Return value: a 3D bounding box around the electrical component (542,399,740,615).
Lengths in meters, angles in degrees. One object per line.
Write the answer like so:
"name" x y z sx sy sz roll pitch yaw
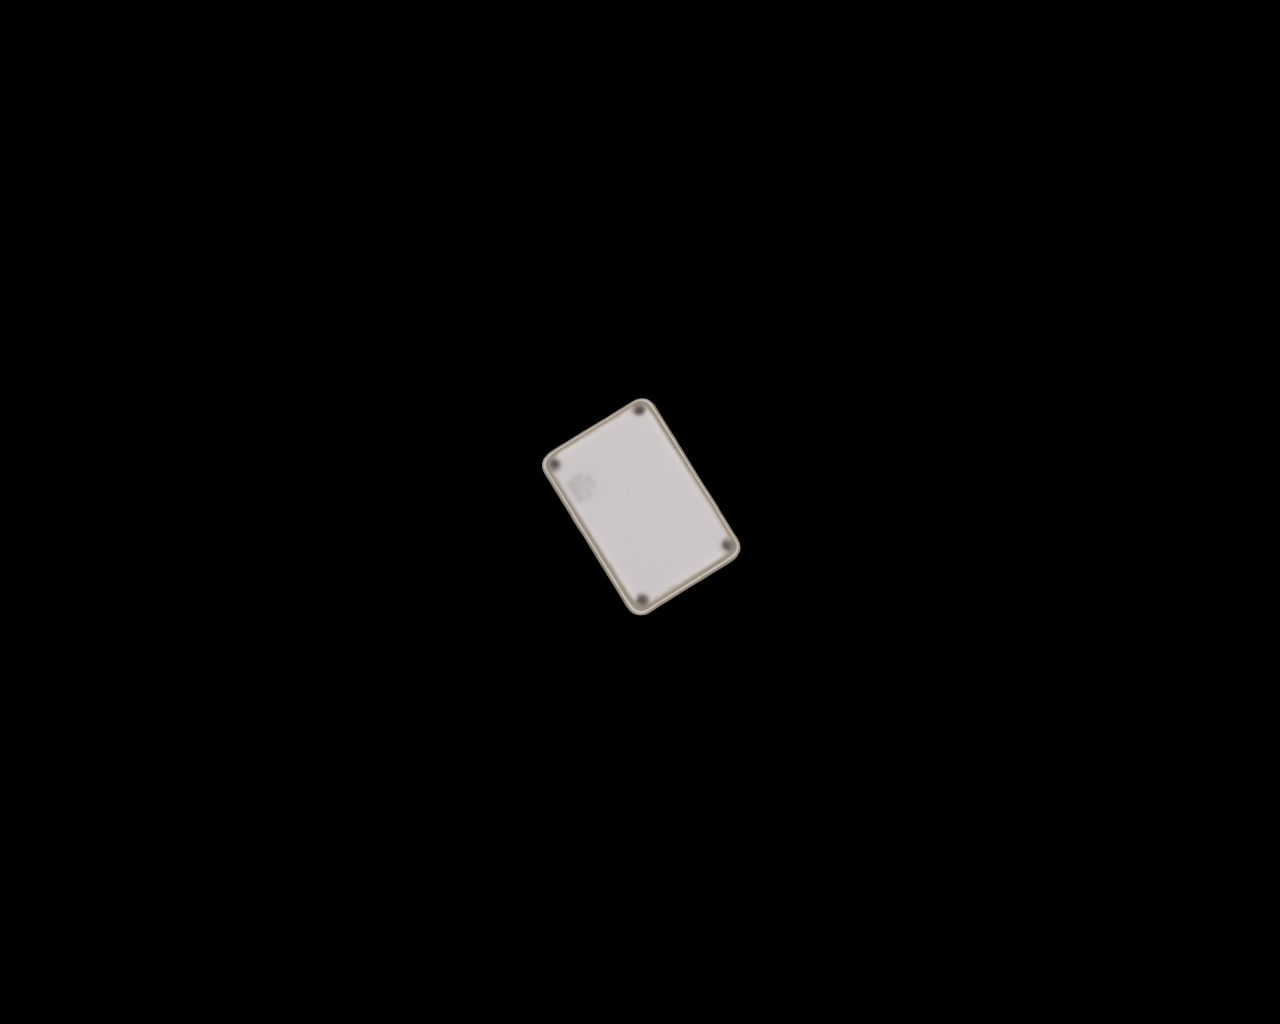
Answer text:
"electrical component" 0.001 -0.003 0.650 0.078 0.113 0.057 -32 -4 -2
